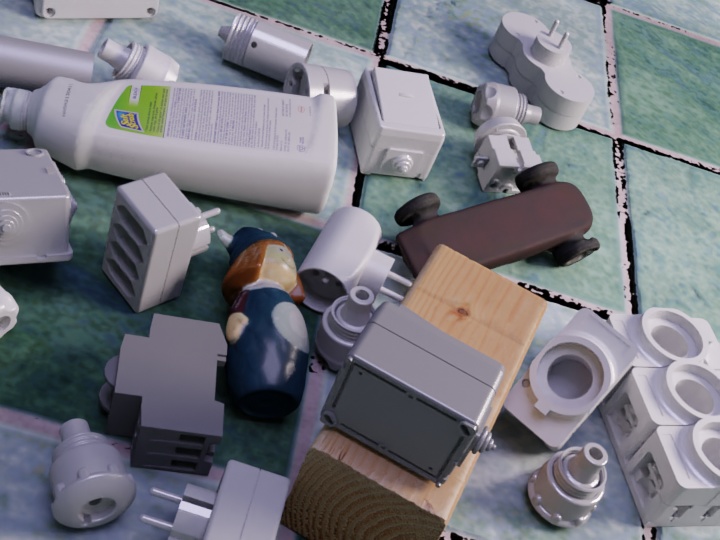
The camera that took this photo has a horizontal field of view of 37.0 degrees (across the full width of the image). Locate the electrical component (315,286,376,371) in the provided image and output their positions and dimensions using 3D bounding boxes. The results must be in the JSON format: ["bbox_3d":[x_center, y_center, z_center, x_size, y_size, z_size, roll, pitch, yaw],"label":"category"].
[{"bbox_3d":[-0.006,0.038,0.750,0.043,0.062,0.043,10,44,-9],"label":"electrical component"}]

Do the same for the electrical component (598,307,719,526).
[{"bbox_3d":[0.235,0.105,0.789,0.089,0.061,0.150,4,48,-20],"label":"electrical component"}]

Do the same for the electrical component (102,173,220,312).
[{"bbox_3d":[-0.129,-0.024,0.743,0.076,0.083,0.047,-24,61,-37],"label":"electrical component"}]

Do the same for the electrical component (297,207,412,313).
[{"bbox_3d":[0.000,0.000,0.802,0.079,0.044,0.077,26,44,2],"label":"electrical component"}]

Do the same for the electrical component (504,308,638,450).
[{"bbox_3d":[0.147,0.077,0.751,0.050,0.055,0.089,40,87,16],"label":"electrical component"}]

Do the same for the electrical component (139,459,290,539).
[{"bbox_3d":[-0.088,0.147,0.624,0.077,0.047,0.065,19,44,-5],"label":"electrical component"}]

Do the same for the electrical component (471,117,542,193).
[{"bbox_3d":[0.128,-0.102,0.952,0.066,0.048,0.055,1,56,-22],"label":"electrical component"}]

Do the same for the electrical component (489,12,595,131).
[{"bbox_3d":[0.184,-0.209,1.056,0.052,0.073,0.138,-8,53,-29],"label":"electrical component"}]

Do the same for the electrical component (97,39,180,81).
[{"bbox_3d":[-0.182,-0.165,0.873,0.062,0.043,0.043,29,40,-27],"label":"electrical component"}]

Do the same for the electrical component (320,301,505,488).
[{"bbox_3d":[0.037,0.070,0.608,0.096,0.061,0.061,29,44,6],"label":"electrical component"}]

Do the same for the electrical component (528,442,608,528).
[{"bbox_3d":[0.144,0.139,0.719,0.048,0.062,0.048,12,46,-12],"label":"electrical component"}]

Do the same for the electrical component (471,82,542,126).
[{"bbox_3d":[0.138,-0.149,1.002,0.062,0.043,0.043,10,46,-15],"label":"electrical component"}]

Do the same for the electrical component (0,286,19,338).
[{"bbox_3d":[-0.249,0.016,0.690,0.061,0.035,0.035,41,46,20],"label":"electrical component"}]

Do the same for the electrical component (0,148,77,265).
[{"bbox_3d":[-0.244,-0.044,0.718,0.100,0.048,0.099,-4,30,-26],"label":"electrical component"}]

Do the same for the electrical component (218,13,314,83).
[{"bbox_3d":[-0.087,-0.196,0.952,0.081,0.043,0.043,22,44,-2],"label":"electrical component"}]

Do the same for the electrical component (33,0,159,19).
[{"bbox_3d":[-0.224,-0.274,0.921,0.109,0.108,0.056,-8,50,-29],"label":"electrical component"}]

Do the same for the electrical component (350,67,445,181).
[{"bbox_3d":[0.032,-0.123,0.920,0.062,0.061,0.096,5,47,-19],"label":"electrical component"}]

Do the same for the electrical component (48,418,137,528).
[{"bbox_3d":[-0.160,0.115,0.628,0.048,0.048,0.062,-6,44,-27],"label":"electrical component"}]

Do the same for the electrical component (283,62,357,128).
[{"bbox_3d":[-0.034,-0.148,0.922,0.047,0.055,0.055,-1,49,-28],"label":"electrical component"}]
